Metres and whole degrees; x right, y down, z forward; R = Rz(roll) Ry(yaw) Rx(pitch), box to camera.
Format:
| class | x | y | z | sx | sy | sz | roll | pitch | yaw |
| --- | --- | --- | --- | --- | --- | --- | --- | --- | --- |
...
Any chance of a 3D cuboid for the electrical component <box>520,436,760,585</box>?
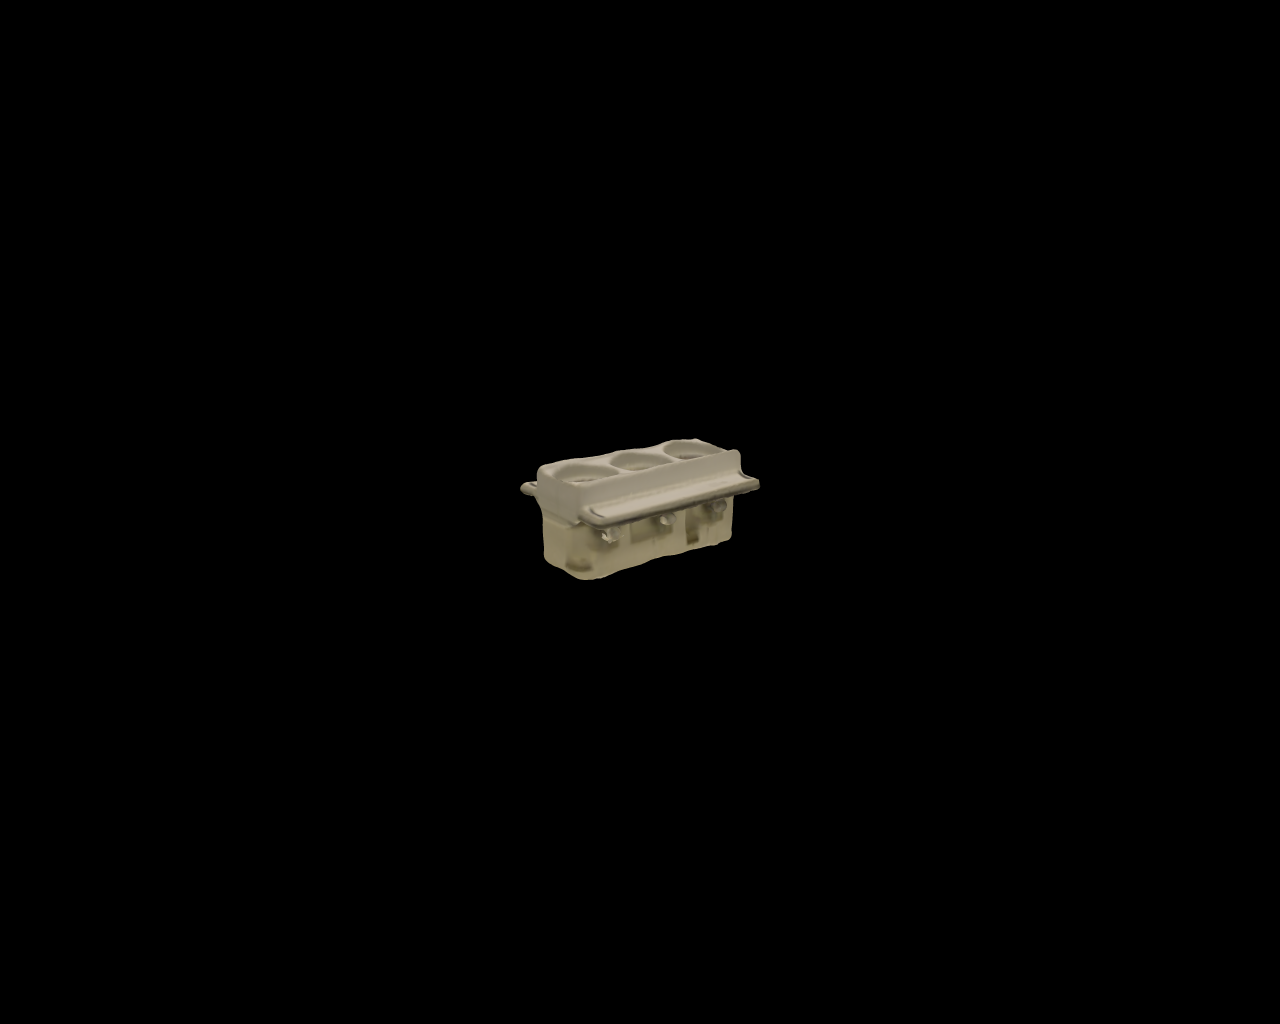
| class | x | y | z | sx | sy | sz | roll | pitch | yaw |
| --- | --- | --- | --- | --- | --- | --- | --- | --- | --- |
| electrical component | 0.001 | -0.003 | 0.650 | 0.121 | 0.063 | 0.079 | -14 | 22 | -36 |
